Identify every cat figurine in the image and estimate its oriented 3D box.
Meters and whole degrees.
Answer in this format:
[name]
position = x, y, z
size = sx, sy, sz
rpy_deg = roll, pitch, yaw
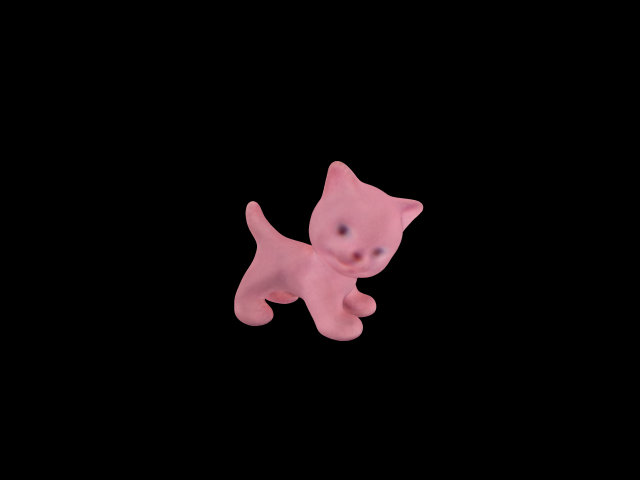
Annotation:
[cat figurine]
position = 0.004, 0.001, 0.400
size = 0.127, 0.118, 0.067
rpy_deg = 6, 17, 19
